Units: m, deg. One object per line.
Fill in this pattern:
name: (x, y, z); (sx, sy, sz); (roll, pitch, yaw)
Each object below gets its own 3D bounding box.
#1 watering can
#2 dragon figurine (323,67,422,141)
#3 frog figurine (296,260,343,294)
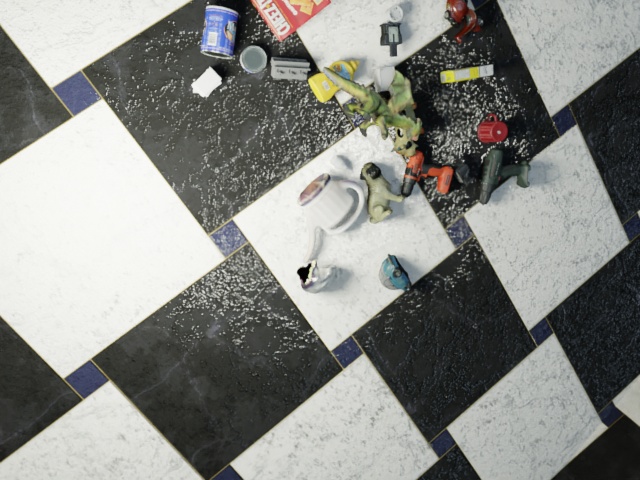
watering can: (0.006, -0.093, 1.857); (0.348, 0.105, 0.222); (-46, 109, 0)
dragon figurine: (0.215, -0.501, 1.814); (0.245, 0.122, 0.407); (-42, 104, -16)
frog figurine: (0.010, 0.144, 1.894); (0.158, 0.126, 0.135); (20, 127, -30)
